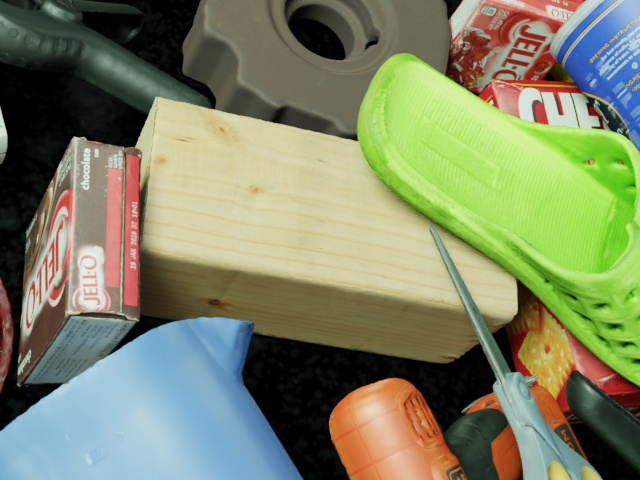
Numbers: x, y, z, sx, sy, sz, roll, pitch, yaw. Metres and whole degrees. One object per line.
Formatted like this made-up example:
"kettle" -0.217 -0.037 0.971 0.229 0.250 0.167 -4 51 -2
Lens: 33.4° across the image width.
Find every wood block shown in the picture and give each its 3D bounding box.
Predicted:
"wood block" -0.004 0.001 0.594 0.205 0.091 0.090 11 62 -17

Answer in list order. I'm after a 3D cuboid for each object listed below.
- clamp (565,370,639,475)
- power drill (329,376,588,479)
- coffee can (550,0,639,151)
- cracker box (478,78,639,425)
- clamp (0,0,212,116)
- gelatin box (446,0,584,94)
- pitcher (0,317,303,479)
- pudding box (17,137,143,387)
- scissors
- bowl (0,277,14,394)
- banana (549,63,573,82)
"clamp" 0.227 0.129 0.579 0.164 0.036 0.210 -21 116 -3
"power drill" 0.092 0.147 0.527 0.187 0.057 0.184 0 62 -62
"coffee can" 0.220 -0.090 0.638 0.102 0.103 0.140 -25 74 -30
"cracker box" 0.190 0.003 0.682 0.164 0.072 0.214 -1 65 -23
"clamp" -0.145 -0.118 0.581 0.171 0.039 0.120 22 18 -36
"gelatin box" 0.122 -0.132 0.709 0.073 0.089 0.030 13 59 -16
"pitcher" -0.053 0.169 0.482 0.144 0.149 0.243 -29 82 -46
"pudding box" -0.120 0.015 0.527 0.039 0.114 0.090 8 63 -22
"scissors" 0.110 0.088 0.542 0.096 0.016 0.202 24 41 -49
"bowl" -0.226 0.037 0.509 0.162 0.055 0.162 9 63 -18
"banana" 0.165 -0.174 0.778 0.069 0.037 0.198 -11 70 -25
